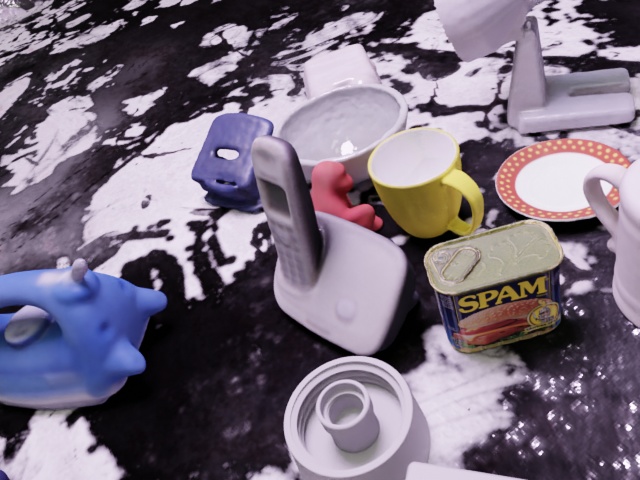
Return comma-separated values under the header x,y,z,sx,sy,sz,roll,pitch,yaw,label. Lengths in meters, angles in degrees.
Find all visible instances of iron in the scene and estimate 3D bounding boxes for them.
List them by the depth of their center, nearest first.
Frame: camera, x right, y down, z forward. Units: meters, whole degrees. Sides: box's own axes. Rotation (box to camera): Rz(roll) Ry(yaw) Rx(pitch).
x,y,z,sx,sy,sz,roll,pitch,yaw,label
-0.295,0.086,0.571,0.258,0.142,0.118,-10,42,14,iron

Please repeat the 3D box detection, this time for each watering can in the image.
x,y,z,sx,sy,sz,roll,pitch,yaw,label
0.271,-0.023,0.397,0.172,0.194,0.101,8,49,31,watering can

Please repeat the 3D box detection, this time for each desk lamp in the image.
x,y,z,sx,sy,sz,roll,pitch,yaw,label
0.234,-0.233,0.629,0.202,0.214,0.118,-2,44,22,desk lamp

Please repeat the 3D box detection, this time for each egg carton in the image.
x,y,z,sx,sy,sz,roll,pitch,yaw,label
0.033,-0.217,0.811,0.107,0.070,0.150,-18,40,5,egg carton

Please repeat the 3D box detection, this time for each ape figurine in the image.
x,y,z,sx,sy,sz,roll,pitch,yaw,label
0.019,-0.044,0.612,0.076,0.092,0.077,-21,40,1,ape figurine

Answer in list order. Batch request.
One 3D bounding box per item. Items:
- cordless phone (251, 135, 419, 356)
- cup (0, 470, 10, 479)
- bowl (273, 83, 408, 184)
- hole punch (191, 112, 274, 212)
x,y,z,sx,sy,sz,roll,pitch,yaw,label
0.005,0.002,0.496,0.147,0.185,0.094,21,57,39,cordless phone
-0.281,0.212,0.462,0.117,0.095,0.091,-10,42,14,cup
0.032,-0.117,0.699,0.167,0.075,0.167,-12,41,11,bowl
-0.106,-0.100,0.728,0.108,0.091,0.101,12,51,33,hole punch
